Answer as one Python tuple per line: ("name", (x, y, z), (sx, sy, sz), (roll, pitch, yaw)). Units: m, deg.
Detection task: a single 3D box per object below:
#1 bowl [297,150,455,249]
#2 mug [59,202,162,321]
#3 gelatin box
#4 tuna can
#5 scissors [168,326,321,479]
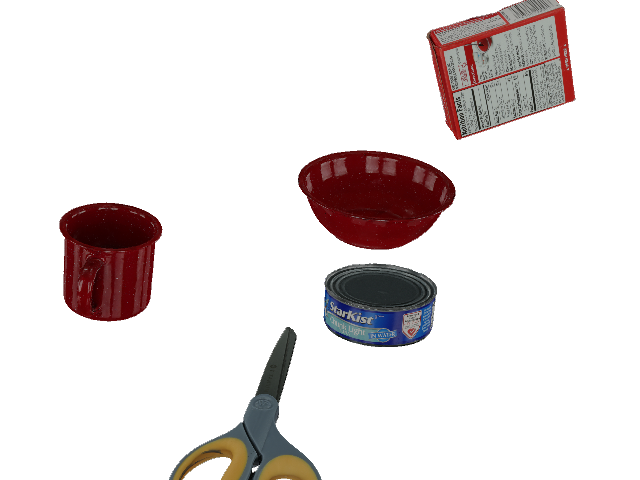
("bowl", (0.055, -0.036, 1.102), (0.162, 0.055, 0.162), (4, 29, -2))
("mug", (-0.198, 0.027, 0.983), (0.093, 0.081, 0.117), (10, 28, 2))
("gelatin box", (0.122, -0.117, 0.719), (0.089, 0.073, 0.030), (-18, 37, 1))
("tuna can", (0.045, 0.049, 0.816), (0.086, 0.034, 0.086), (3, 21, -1))
("scissors", (-0.021, 0.113, 0.646), (0.096, 0.016, 0.201), (15, 30, 20))
